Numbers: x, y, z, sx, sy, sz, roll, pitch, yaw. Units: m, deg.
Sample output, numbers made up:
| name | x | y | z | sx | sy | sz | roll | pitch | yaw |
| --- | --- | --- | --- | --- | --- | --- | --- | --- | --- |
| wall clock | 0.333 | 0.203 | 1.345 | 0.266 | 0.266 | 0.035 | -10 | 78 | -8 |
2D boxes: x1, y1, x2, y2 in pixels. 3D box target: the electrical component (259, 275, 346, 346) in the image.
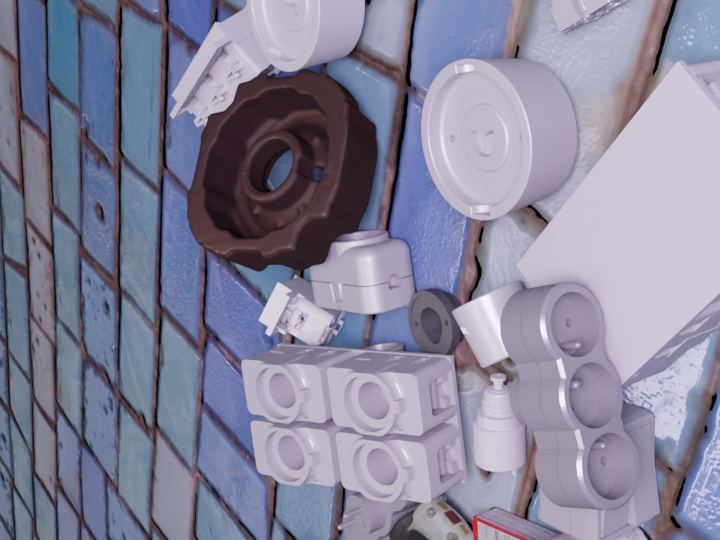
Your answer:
| name | x | y | z | sx | sy | sz | roll | pitch | yaw |
| --- | --- | --- | --- | --- | --- | --- | --- | --- | --- |
| electrical component | -0.050 | 0.040 | 0.985 | 0.064 | 0.081 | 0.042 | 30 | 107 | 12 |

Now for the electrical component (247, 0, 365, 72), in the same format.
| name | x | y | z | sx | sy | sz | roll | pitch | yaw |
| --- | --- | --- | --- | --- | --- | --- | --- | --- | --- |
| electrical component | -0.039 | -0.220 | 0.879 | 0.108 | 0.060 | 0.108 | 26 | 123 | 48 |

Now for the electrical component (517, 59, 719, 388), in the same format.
| name | x | y | z | sx | sy | sz | roll | pitch | yaw |
| --- | --- | --- | --- | --- | --- | --- | --- | --- | --- |
| electrical component | 0.185 | -0.022 | 0.635 | 0.105 | 0.060 | 0.186 | 59 | 143 | 23 |

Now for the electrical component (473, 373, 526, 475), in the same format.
| name | x | y | z | sx | sy | sz | roll | pitch | yaw |
| --- | --- | --- | --- | --- | --- | --- | --- | --- | --- |
| electrical component | 0.106 | 0.117 | 0.819 | 0.040 | 0.040 | 0.078 | 18 | 117 | 51 |

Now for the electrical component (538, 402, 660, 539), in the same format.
| name | x | y | z | sx | sy | sz | roll | pitch | yaw |
| --- | --- | --- | --- | --- | --- | --- | --- | --- | --- |
| electrical component | 0.162 | 0.128 | 0.725 | 0.061 | 0.062 | 0.096 | 16 | 116 | 52 |

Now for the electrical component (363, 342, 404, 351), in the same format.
| name | x | y | z | sx | sy | sz | roll | pitch | yaw |
| --- | --- | --- | --- | --- | --- | --- | --- | --- | --- |
| electrical component | 0.021 | 0.094 | 0.927 | 0.045 | 0.045 | 0.055 | -5 | 99 | 56 |

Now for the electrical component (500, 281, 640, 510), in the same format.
| name | x | y | z | sx | sy | sz | roll | pitch | yaw |
| --- | --- | --- | --- | --- | --- | --- | --- | --- | --- |
| electrical component | 0.118 | 0.079 | 0.666 | 0.074 | 0.052 | 0.138 | -14 | 91 | 57 |

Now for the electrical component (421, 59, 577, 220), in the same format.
| name | x | y | z | sx | sy | sz | roll | pitch | yaw |
| --- | --- | --- | --- | --- | --- | --- | --- | --- | --- |
| electrical component | 0.099 | -0.092 | 0.731 | 0.108 | 0.060 | 0.108 | 26 | 123 | 48 |

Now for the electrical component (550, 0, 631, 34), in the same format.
| name | x | y | z | sx | sy | sz | roll | pitch | yaw |
| --- | --- | --- | --- | --- | --- | --- | --- | --- | --- |
| electrical component | 0.137 | -0.183 | 0.656 | 0.066 | 0.048 | 0.055 | -23 | 91 | 55 |

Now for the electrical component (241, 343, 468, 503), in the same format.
| name | x | y | z | sx | sy | sz | roll | pitch | yaw |
| --- | --- | --- | --- | --- | --- | --- | --- | --- | --- |
| electrical component | -0.011 | 0.124 | 0.890 | 0.186 | 0.060 | 0.105 | 1 | 102 | 39 |

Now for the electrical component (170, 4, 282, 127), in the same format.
| name | x | y | z | sx | sy | sz | roll | pitch | yaw |
| --- | --- | --- | --- | --- | --- | --- | --- | --- | --- |
| electrical component | -0.121 | -0.182 | 1.007 | 0.063 | 0.079 | 0.121 | 48 | 143 | 0 |

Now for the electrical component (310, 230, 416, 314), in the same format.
| name | x | y | z | sx | sy | sz | roll | pitch | yaw |
| --- | --- | --- | --- | --- | --- | --- | --- | --- | --- |
| electrical component | 0.000 | 0.000 | 0.914 | 0.095 | 0.054 | 0.059 | 6 | 107 | 54 |

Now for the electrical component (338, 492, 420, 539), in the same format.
| name | x | y | z | sx | sy | sz | roll | pitch | yaw |
| --- | --- | --- | --- | --- | --- | --- | --- | --- | --- |
| electrical component | 0.013 | 0.212 | 0.959 | 0.052 | 0.074 | 0.138 | 53 | 140 | 29 |

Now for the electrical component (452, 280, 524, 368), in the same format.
| name | x | y | z | sx | sy | sz | roll | pitch | yaw |
| --- | --- | --- | --- | --- | --- | --- | --- | --- | --- |
| electrical component | 0.102 | 0.040 | 0.785 | 0.055 | 0.055 | 0.047 | -34 | 78 | 54 |
